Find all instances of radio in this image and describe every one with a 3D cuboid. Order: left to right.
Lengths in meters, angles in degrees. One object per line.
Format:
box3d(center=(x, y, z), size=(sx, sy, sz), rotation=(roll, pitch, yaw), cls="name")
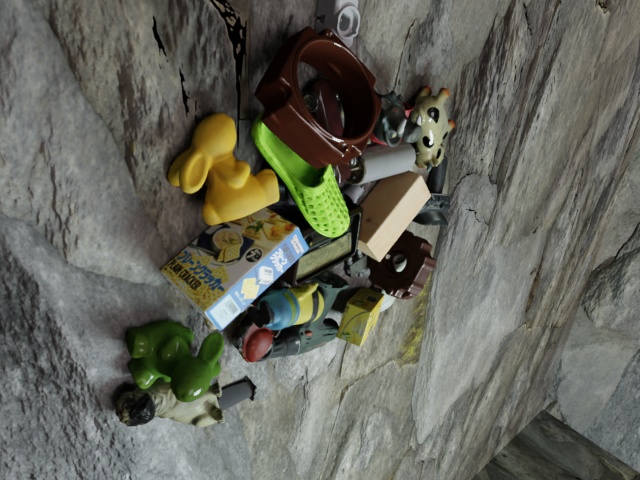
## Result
box3d(center=(-0.002, -0.003, 1.131), size=(0.229, 0.073, 0.131), rotation=(-26, 134, -49), cls="radio")

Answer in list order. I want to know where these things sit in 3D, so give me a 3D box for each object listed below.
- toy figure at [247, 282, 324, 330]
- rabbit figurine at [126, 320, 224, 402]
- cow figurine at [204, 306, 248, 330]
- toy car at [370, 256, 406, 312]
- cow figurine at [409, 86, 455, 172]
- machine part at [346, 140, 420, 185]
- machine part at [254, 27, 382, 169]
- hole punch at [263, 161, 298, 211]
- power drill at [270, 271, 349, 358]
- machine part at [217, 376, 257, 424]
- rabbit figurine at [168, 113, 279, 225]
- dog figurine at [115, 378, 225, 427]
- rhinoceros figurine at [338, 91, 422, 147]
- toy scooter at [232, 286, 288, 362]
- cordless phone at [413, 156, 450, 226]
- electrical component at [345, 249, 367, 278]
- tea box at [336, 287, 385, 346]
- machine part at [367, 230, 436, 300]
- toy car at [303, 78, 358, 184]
box3d(center=(-0.065, 0.138, 1.085), size=(0.180, 0.082, 0.089), rotation=(-17, 107, -55), cls="toy figure")
box3d(center=(-0.250, 0.231, 0.974), size=(0.159, 0.170, 0.121), rotation=(-10, 121, -42), cls="rabbit figurine")
box3d(center=(-0.176, 0.090, 1.037), size=(0.167, 0.068, 0.098), rotation=(-48, 117, -17), cls="cow figurine")
box3d(center=(0.201, 0.109, 1.458), size=(0.201, 0.056, 0.073), rotation=(-54, 141, -7), cls="toy car")
box3d(center=(0.257, -0.248, 1.267), size=(0.127, 0.086, 0.194), rotation=(-49, 143, -20), cls="cow figurine")
box3d(center=(0.130, -0.174, 1.187), size=(0.243, 0.079, 0.079), rotation=(-20, 128, -39), cls="machine part")
box3d(center=(0.005, -0.241, 0.918), size=(0.201, 0.087, 0.201), rotation=(38, 58, -25), cls="machine part")
box3d(center=(-0.059, -0.113, 1.035), size=(0.142, 0.092, 0.115), rotation=(9, 76, -49), cls="hole punch")
box3d(center=(-0.023, 0.175, 1.249), size=(0.232, 0.086, 0.207), rotation=(3, 108, -49), cls="power drill")
box3d(center=(-0.208, 0.361, 1.209), size=(0.139, 0.039, 0.084), rotation=(-21, 120, -34), cls="machine part")
box3d(center=(-0.171, -0.122, 0.901), size=(0.162, 0.122, 0.173), rotation=(-22, 115, -24), cls="rabbit figurine")
box3d(center=(-0.298, 0.330, 1.063), size=(0.190, 0.121, 0.172), rotation=(-16, 123, -22), cls="dog figurine")
box3d(center=(0.118, -0.246, 1.046), size=(0.073, 0.190, 0.112), rotation=(-18, 145, -43), cls="rhinoceros figurine")
box3d(center=(-0.130, 0.169, 1.137), size=(0.184, 0.075, 0.135), rotation=(-59, 141, -5), cls="toy scooter")
box3d(center=(0.285, -0.130, 1.392), size=(0.146, 0.089, 0.184), rotation=(-1, 103, -45), cls="cordless phone")
box3d(center=(0.088, 0.063, 1.338), size=(0.063, 0.021, 0.093), rotation=(-33, 135, -28), cls="electrical component")
box3d(center=(0.104, 0.187, 1.343), size=(0.169, 0.068, 0.098), rotation=(-32, 138, -70), cls="tea box")
box3d(center=(0.197, 0.056, 1.336), size=(0.056, 0.180, 0.179), rotation=(22, 97, -47), cls="machine part")
box3d(center=(0.018, -0.209, 1.041), size=(0.089, 0.053, 0.201), rotation=(-40, 124, -44), cls="toy car")
